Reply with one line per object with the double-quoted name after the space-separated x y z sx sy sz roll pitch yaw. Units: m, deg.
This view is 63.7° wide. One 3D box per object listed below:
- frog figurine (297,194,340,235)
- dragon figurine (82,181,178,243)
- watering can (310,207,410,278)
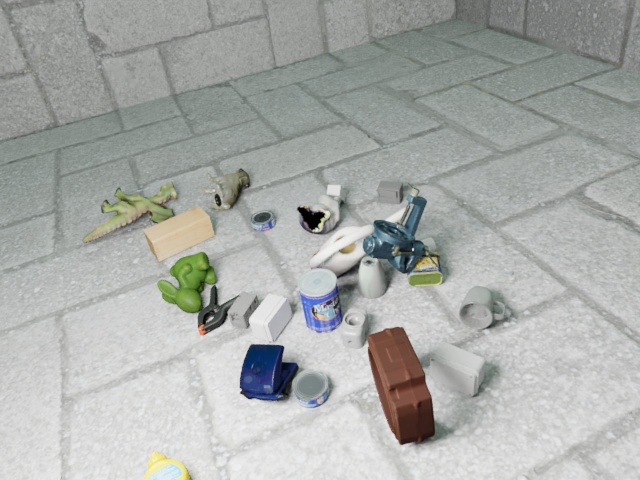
0.005 -0.088 1.743 0.137 0.122 0.161 -8 12 24 "frog figurine"
-0.655 -0.094 1.890 0.243 0.119 0.420 7 40 9 "dragon figurine"
0.102 0.014 1.497 0.351 0.105 0.220 -25 -13 -33 "watering can"
